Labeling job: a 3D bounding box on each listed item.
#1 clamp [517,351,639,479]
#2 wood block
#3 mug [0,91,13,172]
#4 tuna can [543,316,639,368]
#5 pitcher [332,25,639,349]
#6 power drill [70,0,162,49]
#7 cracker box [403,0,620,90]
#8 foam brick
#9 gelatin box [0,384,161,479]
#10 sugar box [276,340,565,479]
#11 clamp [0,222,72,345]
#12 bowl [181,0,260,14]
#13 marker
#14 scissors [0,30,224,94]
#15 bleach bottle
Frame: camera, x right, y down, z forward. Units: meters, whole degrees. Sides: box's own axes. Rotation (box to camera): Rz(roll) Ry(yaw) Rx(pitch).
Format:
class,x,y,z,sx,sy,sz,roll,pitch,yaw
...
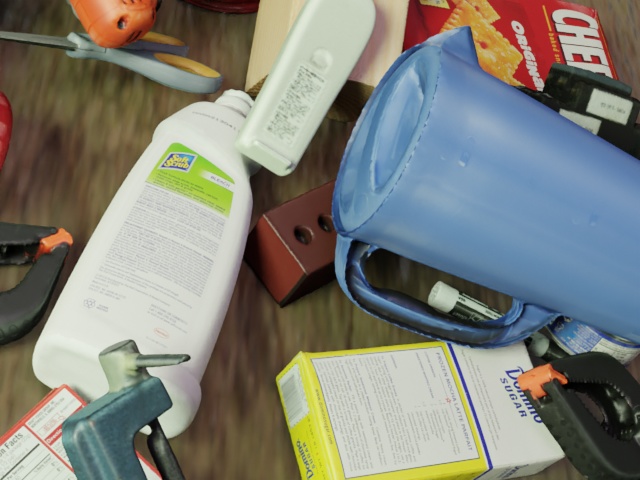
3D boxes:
class,x,y,z,sx,sy,sz,roll,pitch,yaw
clamp,0.216,0.144,0.728,0.209,0.036,0.164,25,51,-31
wood block,0.014,-0.205,0.799,0.090,0.091,0.206,13,77,-19
mug,-0.238,-0.052,0.623,0.081,0.093,0.117,21,90,-38
tuna can,0.205,0.054,0.792,0.086,0.034,0.086,21,36,-17
pitcher,0.134,-0.011,0.692,0.242,0.149,0.145,24,49,-16
power drill,-0.122,-0.229,0.725,0.187,0.057,0.184,-28,91,-44
cracker box,0.144,-0.131,0.872,0.213,0.072,0.164,7,58,-23
foam brick,-0.005,0.001,0.726,0.078,0.051,0.053,-28,75,-37
gelatin box,-0.139,0.135,0.588,0.089,0.030,0.073,42,53,4
sugar box,0.067,0.115,0.693,0.175,0.048,0.093,0,60,-31
clamp,-0.223,0.030,0.609,0.120,0.039,0.171,48,48,2
bowl,-0.082,-0.260,0.856,0.162,0.055,0.162,12,56,-19
marker,0.135,0.065,0.775,0.121,0.020,0.020,27,52,-9
scissors,-0.138,-0.120,0.702,0.096,0.016,0.201,30,22,18
bleach bottle,-0.085,-0.004,0.683,0.102,0.068,0.250,26,50,-6
